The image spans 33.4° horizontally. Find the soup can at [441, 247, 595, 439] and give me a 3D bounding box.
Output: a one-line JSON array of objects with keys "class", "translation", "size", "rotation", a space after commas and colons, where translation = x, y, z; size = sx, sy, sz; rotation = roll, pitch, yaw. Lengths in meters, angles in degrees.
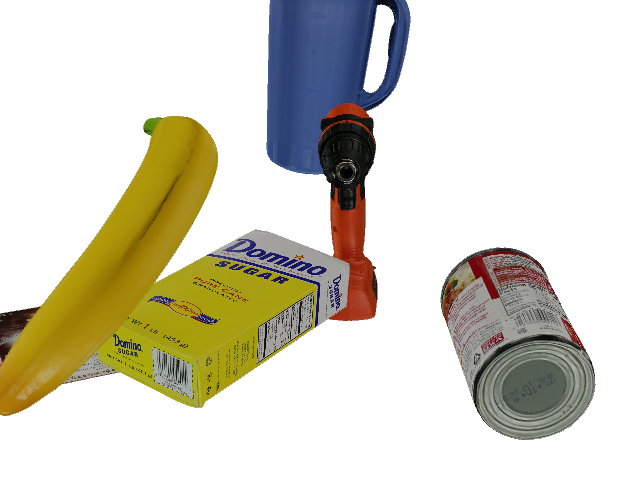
[{"class": "soup can", "translation": [0.111, 0.057, 0.611], "size": [0.068, 0.068, 0.102], "rotation": [0, 27, -4]}]

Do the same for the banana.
[{"class": "banana", "translation": [-0.093, 0.000, 0.518], "size": [0.037, 0.197, 0.070], "rotation": [41, -43, -20]}]

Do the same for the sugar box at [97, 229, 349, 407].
[{"class": "sugar box", "translation": [-0.065, 0.049, 0.764], "size": [0.093, 0.048, 0.175], "rotation": [21, 34, 29]}]

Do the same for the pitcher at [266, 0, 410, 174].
[{"class": "pitcher", "translation": [0.006, -0.206, 1.288], "size": [0.144, 0.243, 0.149], "rotation": [-9, 30, -27]}]

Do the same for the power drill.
[{"class": "power drill", "translation": [0.026, -0.024, 0.998], "size": [0.057, 0.188, 0.184], "rotation": [2, 20, 3]}]

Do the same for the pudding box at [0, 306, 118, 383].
[{"class": "pudding box", "translation": [-0.253, 0.098, 0.998], "size": [0.113, 0.039, 0.090], "rotation": [-11, 30, -29]}]
